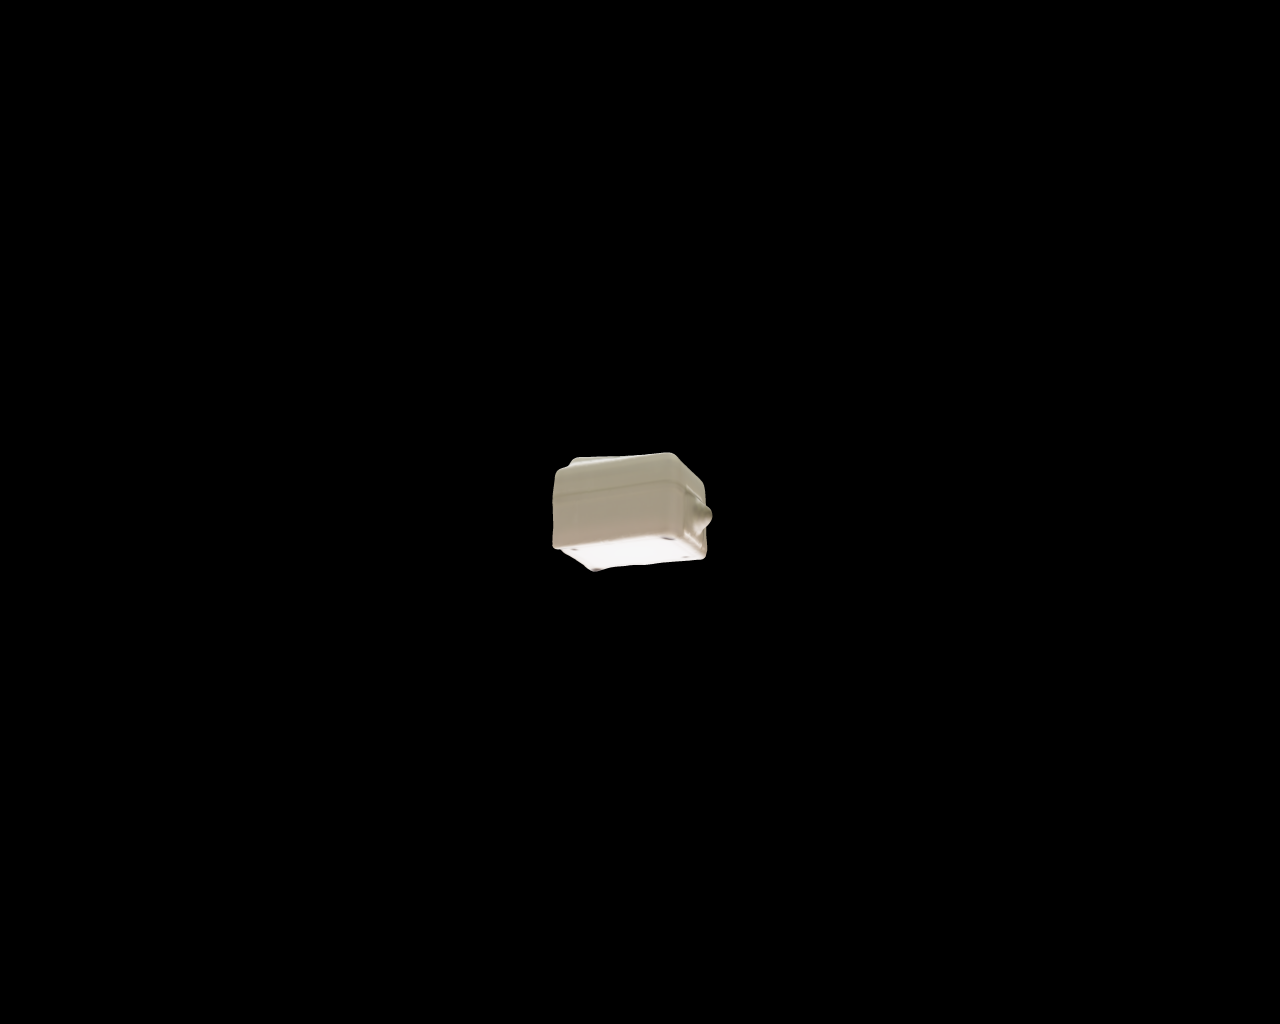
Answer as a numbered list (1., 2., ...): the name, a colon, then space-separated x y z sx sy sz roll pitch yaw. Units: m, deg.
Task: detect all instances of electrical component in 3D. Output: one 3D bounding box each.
1. electrical component: 0.001 -0.003 0.650 0.096 0.061 0.061 -7 -19 20
